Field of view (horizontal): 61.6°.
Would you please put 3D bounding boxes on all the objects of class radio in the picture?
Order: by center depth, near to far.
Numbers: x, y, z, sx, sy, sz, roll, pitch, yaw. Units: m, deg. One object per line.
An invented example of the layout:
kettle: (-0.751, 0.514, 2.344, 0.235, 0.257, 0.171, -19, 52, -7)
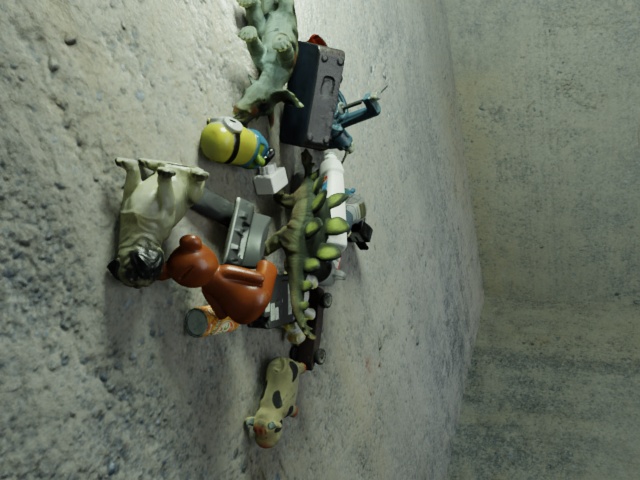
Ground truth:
radio: (-0.020, -0.319, 1.200, 0.073, 0.131, 0.229, 0, 108, -31)

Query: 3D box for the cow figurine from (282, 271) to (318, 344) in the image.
cow figurine: (-0.060, 0.155, 1.256, 0.098, 0.068, 0.167, 32, 58, -53)

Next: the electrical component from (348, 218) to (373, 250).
electrical component: (0.118, -0.019, 1.605, 0.119, 0.075, 0.048, 48, 50, -47)

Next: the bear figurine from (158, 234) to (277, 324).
bear figurine: (-0.181, 0.061, 0.943, 0.195, 0.120, 0.132, 37, 17, -17)

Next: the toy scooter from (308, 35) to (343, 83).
toy scooter: (-0.019, -0.451, 1.329, 0.184, 0.075, 0.135, -16, 86, -53)

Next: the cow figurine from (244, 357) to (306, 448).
cow figurine: (-0.096, 0.351, 1.169, 0.127, 0.086, 0.195, 50, 49, -60)

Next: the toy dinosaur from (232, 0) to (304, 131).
toy dinosaur: (-0.097, -0.420, 1.143, 0.192, 0.131, 0.405, 75, 17, -63)

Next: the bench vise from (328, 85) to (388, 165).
bench vise: (0.059, -0.300, 1.326, 0.223, 0.241, 0.129, 53, 46, -27)

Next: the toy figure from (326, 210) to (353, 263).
toy figure: (0.037, -0.005, 1.320, 0.057, 0.064, 0.154, 97, 16, -61)

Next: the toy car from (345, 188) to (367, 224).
toy car: (0.076, -0.086, 1.492, 0.161, 0.103, 0.109, -37, 122, -60)

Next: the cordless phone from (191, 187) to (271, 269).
cordless phone: (-0.189, -0.022, 1.011, 0.184, 0.089, 0.146, 30, 64, -47)

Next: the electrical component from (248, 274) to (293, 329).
electrical component: (-0.112, 0.131, 1.164, 0.134, 0.058, 0.114, 4, 85, -63)

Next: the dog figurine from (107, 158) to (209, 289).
dog figurine: (-0.255, -0.028, 0.858, 0.172, 0.121, 0.190, -10, 113, -60)

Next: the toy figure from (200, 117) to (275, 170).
toy figure: (-0.158, -0.180, 1.049, 0.180, 0.082, 0.089, 22, 69, -64)

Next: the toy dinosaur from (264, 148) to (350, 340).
toy dinosaur: (-0.033, -0.005, 1.134, 0.105, 0.198, 0.471, 22, 58, -33)

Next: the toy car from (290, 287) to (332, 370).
toy car: (-0.019, 0.215, 1.313, 0.053, 0.089, 0.202, 25, 67, -57)

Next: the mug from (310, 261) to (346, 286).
mug: (0.015, 0.082, 1.374, 0.107, 0.110, 0.081, 49, 48, -71)
